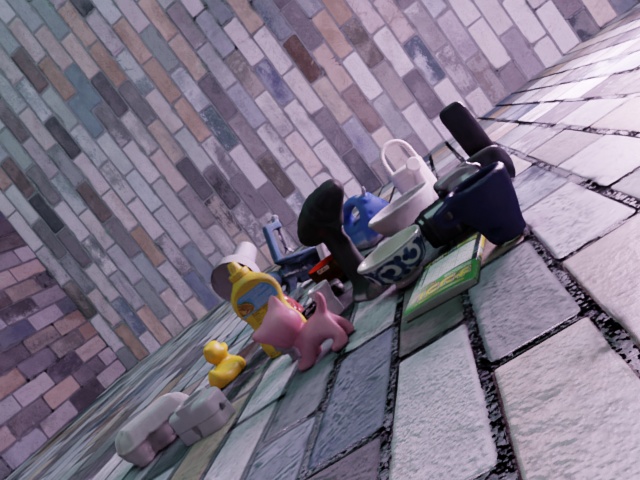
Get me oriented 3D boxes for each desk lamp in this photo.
[{"bbox_3d":[-0.165,0.110,1.465,0.118,0.213,0.203,-35,5,20],"label":"desk lamp"}]

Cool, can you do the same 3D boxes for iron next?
[{"bbox_3d":[0.107,-0.056,1.546,0.119,0.141,0.258,-39,5,-25],"label":"iron"}]

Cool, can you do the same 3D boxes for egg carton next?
[{"bbox_3d":[-0.298,0.340,1.040,0.150,0.069,0.107,-40,5,-34],"label":"egg carton"}]

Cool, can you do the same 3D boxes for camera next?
[{"bbox_3d":[0.220,-0.058,0.948,0.137,0.101,0.143,-36,5,6],"label":"camera"}]

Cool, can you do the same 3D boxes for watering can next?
[{"bbox_3d":[0.233,-0.178,1.488,0.101,0.194,0.172,-39,5,-25],"label":"watering can"}]

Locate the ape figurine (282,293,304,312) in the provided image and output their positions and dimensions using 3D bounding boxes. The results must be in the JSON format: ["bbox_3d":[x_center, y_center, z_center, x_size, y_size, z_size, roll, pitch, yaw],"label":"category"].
[{"bbox_3d":[-0.075,0.145,1.186,0.076,0.092,0.077,-40,6,-34],"label":"ape figurine"}]

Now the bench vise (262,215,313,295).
[{"bbox_3d":[-0.108,0.050,1.607,0.208,0.220,0.121,-40,6,-34],"label":"bench vise"}]

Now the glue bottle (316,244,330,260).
[{"bbox_3d":[0.013,0.005,1.434,0.078,0.173,0.037,-39,5,-21],"label":"glue bottle"}]

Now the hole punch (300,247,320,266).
[{"bbox_3d":[0.015,0.046,1.525,0.108,0.091,0.101,-32,7,46],"label":"hole punch"}]

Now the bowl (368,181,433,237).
[{"bbox_3d":[0.195,-0.056,1.290,0.167,0.075,0.167,-37,4,4],"label":"bowl"}]

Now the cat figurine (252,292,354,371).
[{"bbox_3d":[-0.033,0.129,0.860,0.127,0.118,0.067,-35,5,17],"label":"cat figurine"}]

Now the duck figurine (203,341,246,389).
[{"bbox_3d":[-0.207,0.249,1.174,0.077,0.086,0.105,-35,5,21],"label":"duck figurine"}]

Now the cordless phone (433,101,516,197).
[{"bbox_3d":[0.262,-0.155,1.077,0.147,0.185,0.094,-35,5,24],"label":"cordless phone"}]

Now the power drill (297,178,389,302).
[{"bbox_3d":[0.041,0.003,1.000,0.076,0.208,0.229,-39,5,-22],"label":"power drill"}]

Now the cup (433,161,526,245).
[{"bbox_3d":[0.216,-0.033,0.754,0.118,0.095,0.091,-37,5,-7],"label":"cup"}]
